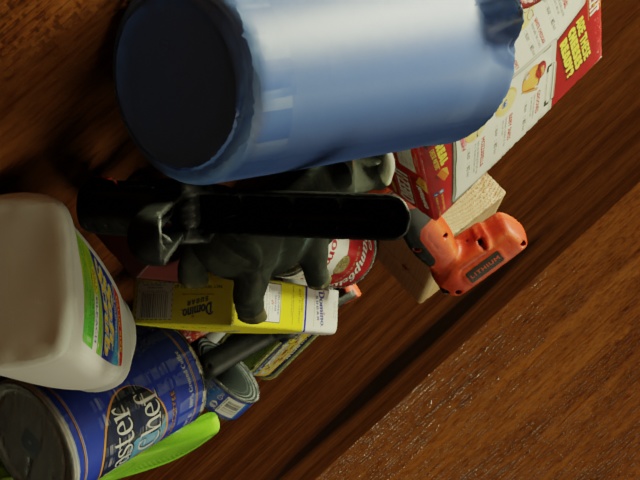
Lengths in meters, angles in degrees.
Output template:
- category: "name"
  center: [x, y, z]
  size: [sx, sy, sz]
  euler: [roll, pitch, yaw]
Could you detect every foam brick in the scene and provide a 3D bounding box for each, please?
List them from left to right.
- category: "foam brick"
  center: [-0.110, -0.006, 0.735]
  size: [0.051, 0.053, 0.078]
  euler: [-45, 164, 9]

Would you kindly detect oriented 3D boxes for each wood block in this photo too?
- category: "wood block"
  center: [0.134, -0.017, 1.250]
  size: [0.090, 0.091, 0.206]
  euler: [-37, 164, -18]

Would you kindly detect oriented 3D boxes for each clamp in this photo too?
- category: "clamp"
  center: [-0.079, -0.015, 0.583]
  size: [0.164, 0.210, 0.036]
  euler: [-6, 100, -46]
- category: "clamp"
  center: [-0.043, 0.084, 1.037]
  size: [0.172, 0.039, 0.120]
  euler: [-32, -176, 22]

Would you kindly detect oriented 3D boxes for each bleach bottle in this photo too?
- category: "bleach bottle"
  center: [-0.163, 0.046, 0.696]
  size: [0.068, 0.102, 0.251]
  euler: [-6, 170, 0]

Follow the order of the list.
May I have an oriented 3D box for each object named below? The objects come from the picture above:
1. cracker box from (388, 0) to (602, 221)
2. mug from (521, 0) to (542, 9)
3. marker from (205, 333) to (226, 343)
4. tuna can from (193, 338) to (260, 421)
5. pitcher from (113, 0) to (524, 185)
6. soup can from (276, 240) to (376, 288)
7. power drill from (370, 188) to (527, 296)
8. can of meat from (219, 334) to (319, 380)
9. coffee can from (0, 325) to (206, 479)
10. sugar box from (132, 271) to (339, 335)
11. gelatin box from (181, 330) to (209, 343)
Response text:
- category: "cracker box"
  center: [0.129, -0.143, 0.842]
  size: [0.213, 0.072, 0.164]
  euler: [-45, 149, -13]
- category: "mug"
  center: [0.146, -0.224, 0.735]
  size: [0.117, 0.081, 0.093]
  euler: [-30, 160, -39]
- category: "marker"
  center: [-0.069, 0.056, 1.071]
  size: [0.121, 0.020, 0.020]
  euler: [-45, 165, 7]
- category: "tuna can"
  center: [-0.104, 0.143, 1.092]
  size: [0.034, 0.086, 0.086]
  euler: [-44, 165, 13]
- category: "pitcher"
  center: [-0.006, -0.102, 0.630]
  size: [0.242, 0.145, 0.149]
  euler: [-19, 140, -49]
- category: "soup can"
  center: [-0.006, 0.001, 0.860]
  size: [0.068, 0.068, 0.102]
  euler: [-47, 156, 14]
- category: "power drill"
  center: [0.128, -0.038, 1.064]
  size: [0.185, 0.057, 0.187]
  euler: [-37, 127, 16]
- category: "can of meat"
  center: [-0.055, 0.105, 1.171]
  size: [0.102, 0.057, 0.084]
  euler: [-45, 163, 6]
- category: "coffee can"
  center: [-0.175, 0.131, 0.847]
  size: [0.140, 0.103, 0.103]
  euler: [-27, 158, -46]
- category: "sugar box"
  center: [-0.063, 0.054, 0.862]
  size: [0.176, 0.093, 0.048]
  euler: [18, 73, -61]
- category: "gelatin box"
  center: [-0.104, 0.057, 0.963]
  size: [0.073, 0.030, 0.089]
  euler: [-30, 160, -40]
